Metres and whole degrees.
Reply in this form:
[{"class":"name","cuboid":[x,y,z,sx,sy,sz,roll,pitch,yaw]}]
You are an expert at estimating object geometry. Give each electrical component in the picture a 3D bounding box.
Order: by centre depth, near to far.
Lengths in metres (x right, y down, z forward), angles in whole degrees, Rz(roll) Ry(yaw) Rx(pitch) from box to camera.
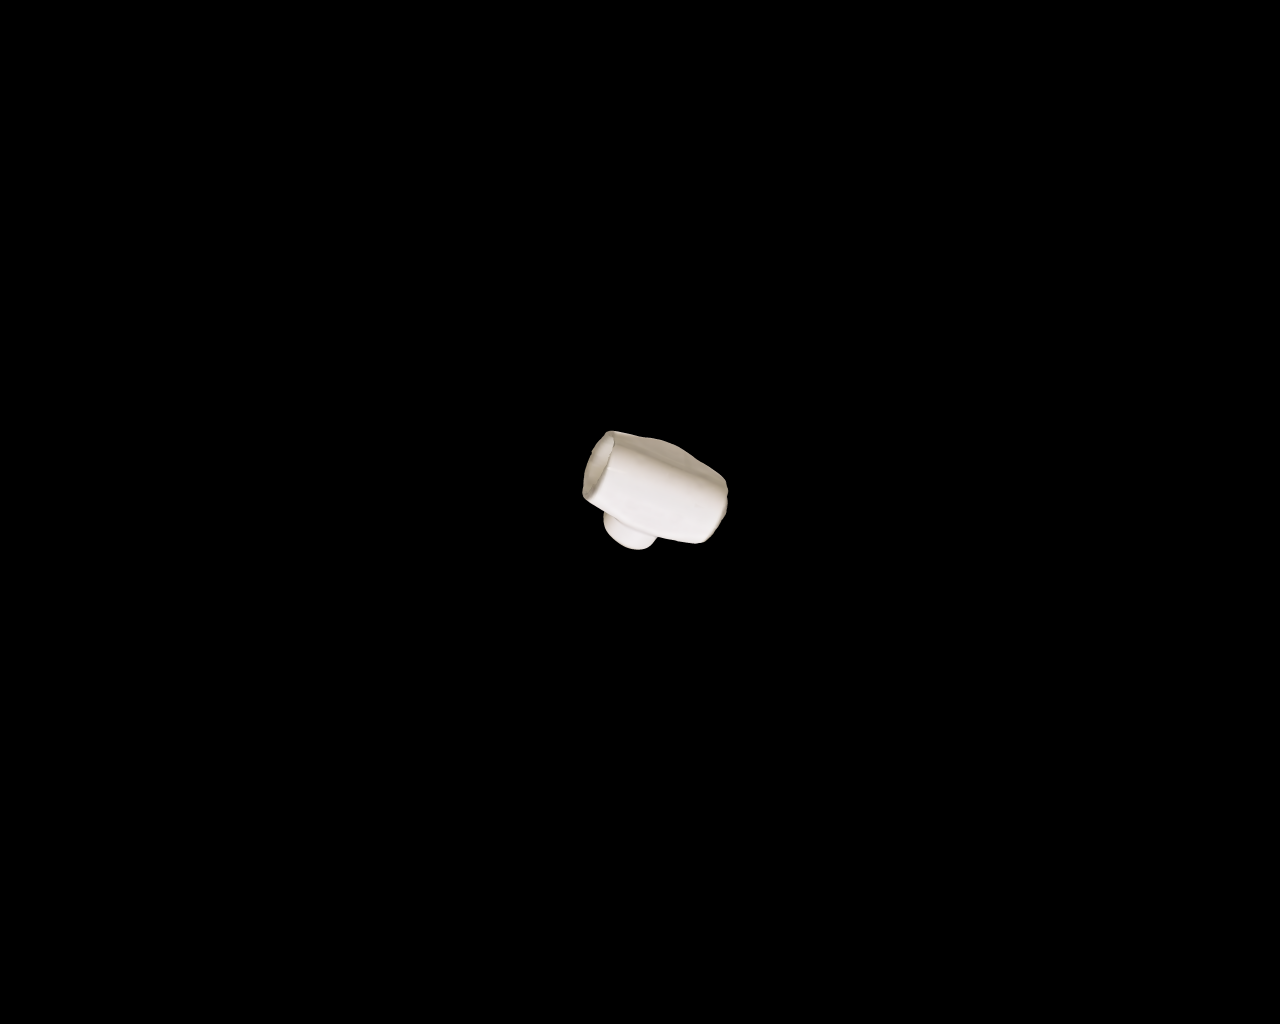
[{"class":"electrical component","cuboid":[0.001,-0.003,0.650,0.077,0.079,0.044,22,38,-18]}]
